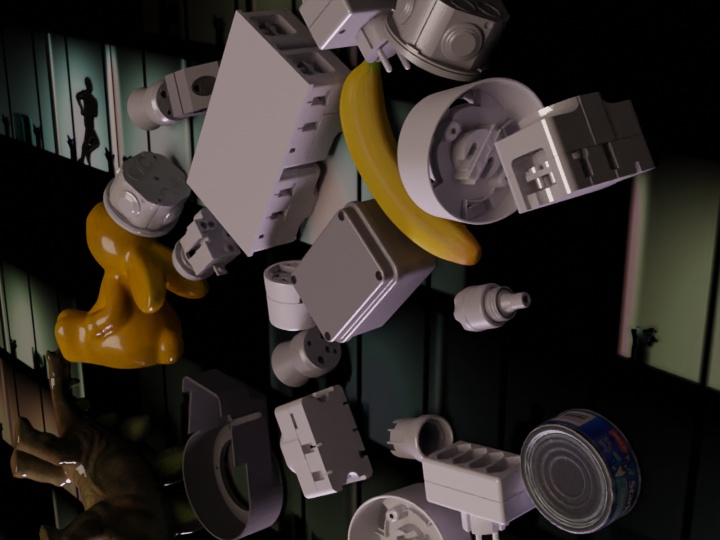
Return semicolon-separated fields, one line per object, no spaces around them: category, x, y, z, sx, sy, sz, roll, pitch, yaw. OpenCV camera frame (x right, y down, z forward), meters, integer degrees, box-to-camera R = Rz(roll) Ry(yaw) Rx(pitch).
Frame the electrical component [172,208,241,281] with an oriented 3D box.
electrical component;-0.156;-0.020;1.075;0.055;0.048;0.066;-38;74;41

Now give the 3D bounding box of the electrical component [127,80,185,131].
electrical component;-0.200;-0.165;1.074;0.055;0.045;0.045;-4;100;49

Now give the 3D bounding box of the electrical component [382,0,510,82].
electrical component;0.060;-0.171;0.745;0.080;0.080;0.051;48;129;27

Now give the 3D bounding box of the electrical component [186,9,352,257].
electrical component;-0.078;-0.119;0.937;0.105;0.060;0.186;48;134;27

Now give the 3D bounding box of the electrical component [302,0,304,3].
electrical component;-0.016;-0.226;0.840;0.045;0.045;0.055;48;134;27

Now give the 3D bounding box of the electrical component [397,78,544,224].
electrical component;0.078;-0.081;0.745;0.064;0.099;0.099;7;108;55

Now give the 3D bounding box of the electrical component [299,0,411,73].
electrical component;0.012;-0.179;0.793;0.047;0.083;0.075;-40;73;48

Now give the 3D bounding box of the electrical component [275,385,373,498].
electrical component;-0.036;0.159;0.994;0.056;0.050;0.089;-27;82;50

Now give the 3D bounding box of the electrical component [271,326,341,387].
electrical component;-0.049;0.079;0.985;0.055;0.045;0.045;-31;79;49

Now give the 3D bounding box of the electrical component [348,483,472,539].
electrical component;0.045;0.233;0.915;0.099;0.064;0.099;20;117;44

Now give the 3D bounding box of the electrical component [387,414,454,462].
electrical component;0.049;0.141;0.898;0.046;0.040;0.040;-10;95;56

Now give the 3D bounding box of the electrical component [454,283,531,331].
electrical component;0.101;0.026;0.802;0.061;0.035;0.035;-14;92;48

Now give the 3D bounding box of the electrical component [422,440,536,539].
electrical component;0.098;0.184;0.851;0.083;0.047;0.075;5;107;48

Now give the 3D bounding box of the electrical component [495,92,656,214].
electrical component;0.136;-0.077;0.682;0.050;0.089;0.055;-23;86;51

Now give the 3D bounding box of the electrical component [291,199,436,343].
electrical component;0.000;0.000;0.891;0.078;0.057;0.113;58;138;18

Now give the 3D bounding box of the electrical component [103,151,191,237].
electrical component;-0.217;-0.077;1.098;0.080;0.080;0.051;56;132;20

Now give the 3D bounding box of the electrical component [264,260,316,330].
electrical component;-0.058;0.023;0.969;0.055;0.055;0.047;23;123;43
